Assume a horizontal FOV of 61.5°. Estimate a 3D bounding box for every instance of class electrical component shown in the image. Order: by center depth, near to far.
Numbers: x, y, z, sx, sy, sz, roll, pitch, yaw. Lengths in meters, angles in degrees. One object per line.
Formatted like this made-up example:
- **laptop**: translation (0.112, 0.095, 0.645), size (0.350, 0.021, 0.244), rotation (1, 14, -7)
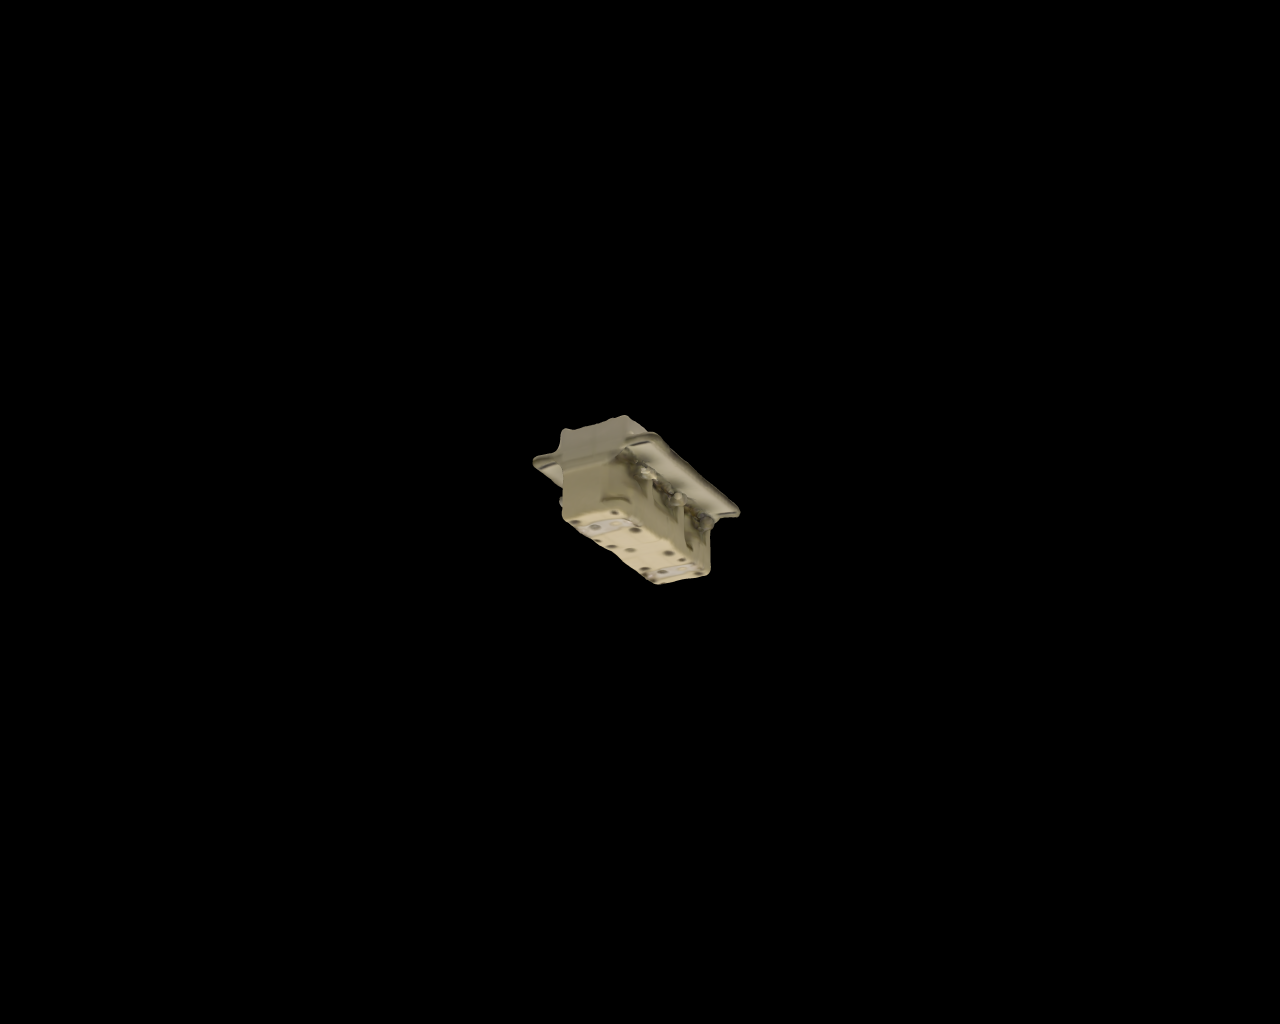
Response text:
- **electrical component**: translation (0.001, -0.003, 0.650), size (0.078, 0.063, 0.121), rotation (-12, -27, 25)
